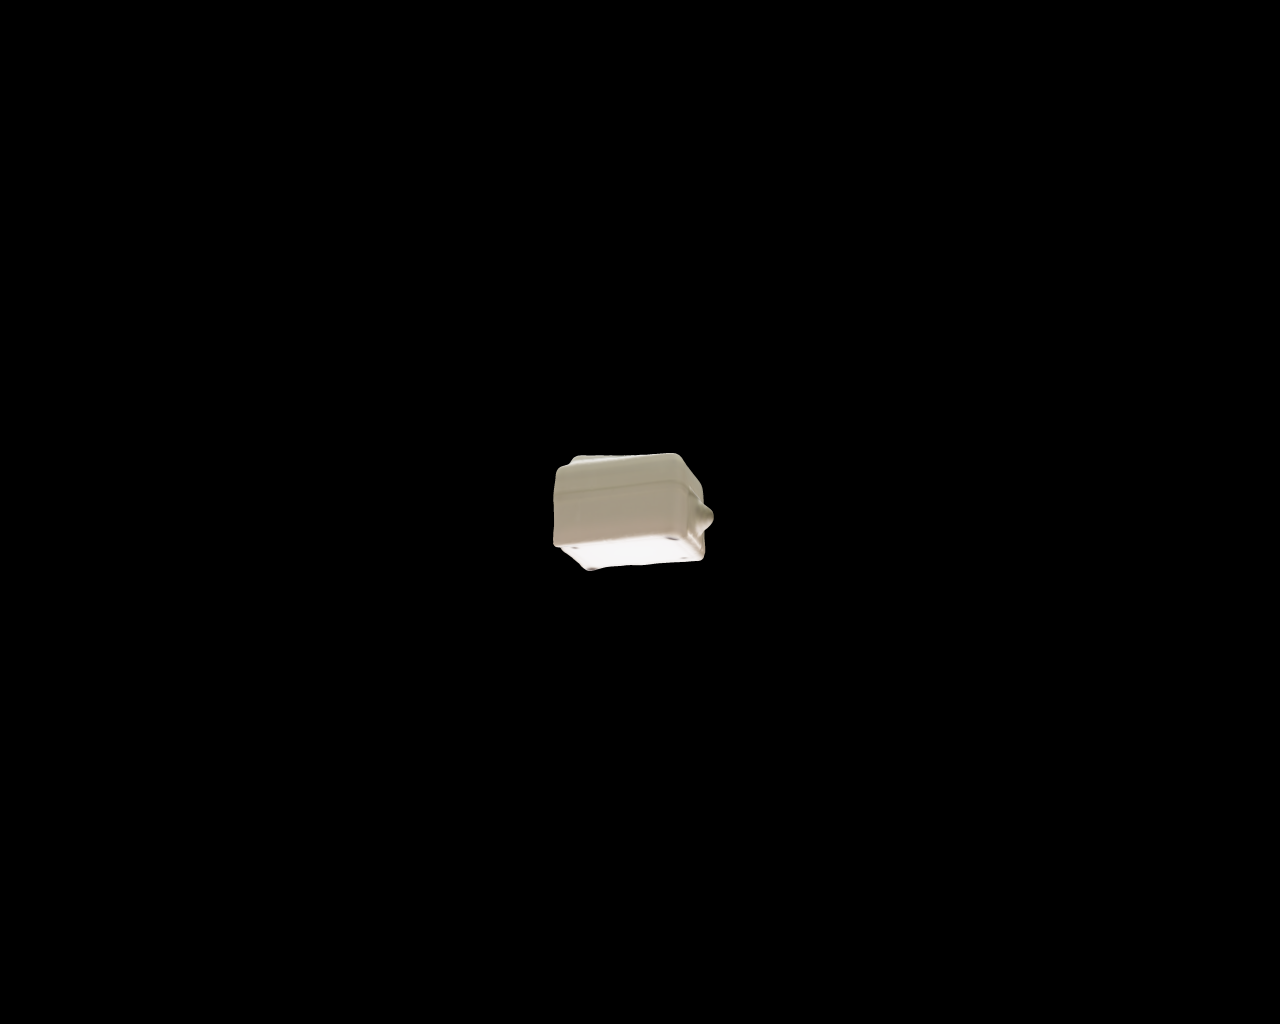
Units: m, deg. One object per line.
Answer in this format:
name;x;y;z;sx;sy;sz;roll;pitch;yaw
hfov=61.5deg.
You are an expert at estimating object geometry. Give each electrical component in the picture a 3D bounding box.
electrical component;0.001;-0.003;0.650;0.096;0.061;0.061;-6;-19;16
